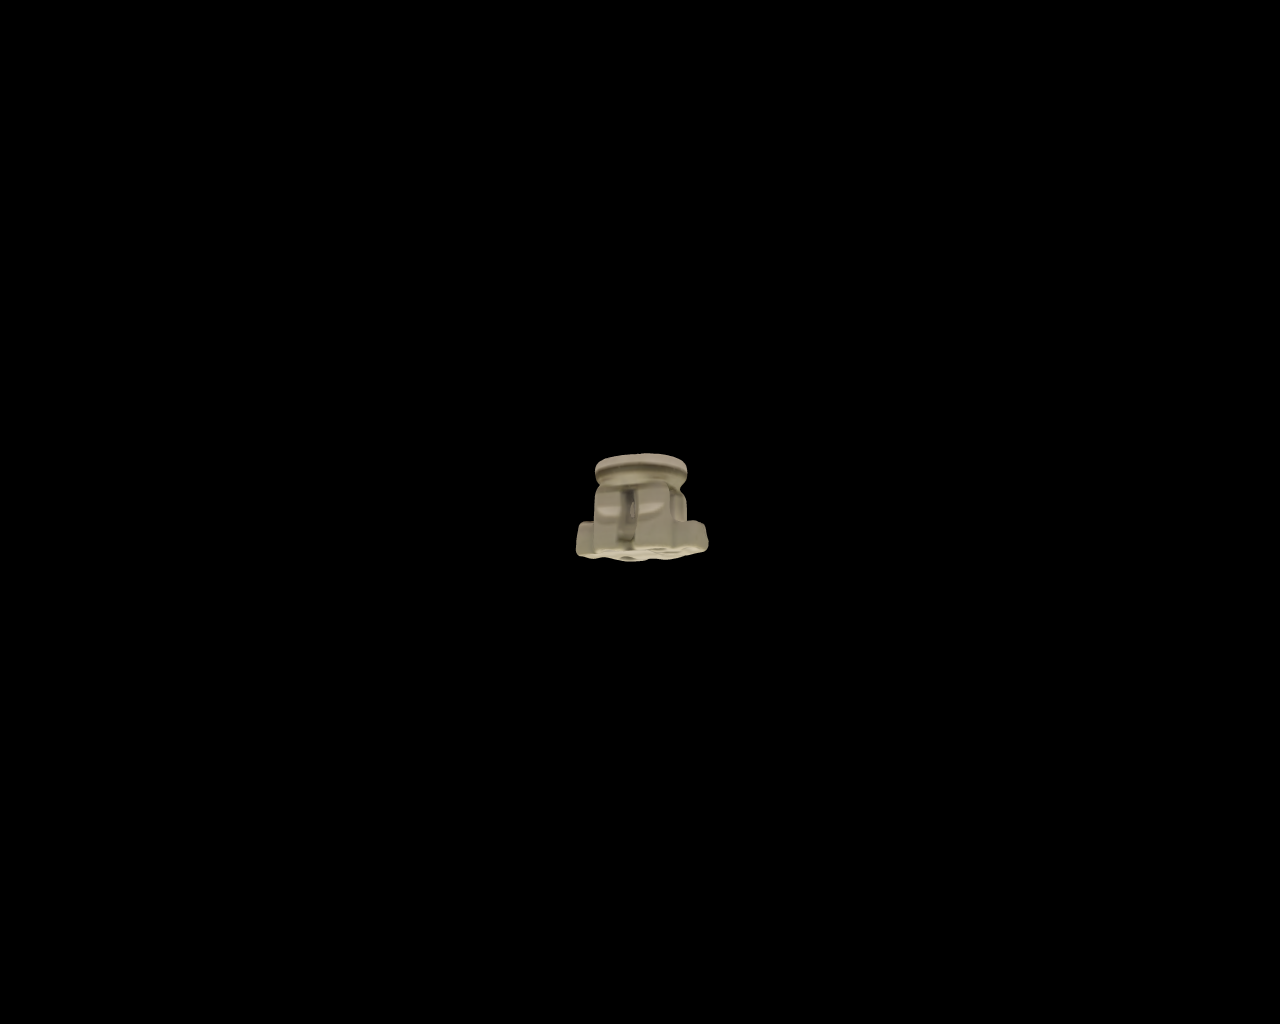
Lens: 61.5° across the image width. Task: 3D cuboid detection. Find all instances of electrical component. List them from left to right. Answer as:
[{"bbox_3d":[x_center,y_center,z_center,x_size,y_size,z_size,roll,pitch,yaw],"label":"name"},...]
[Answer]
[{"bbox_3d":[0.001,-0.003,0.650,0.078,0.057,0.058,-4,-11,20],"label":"electrical component"}]
